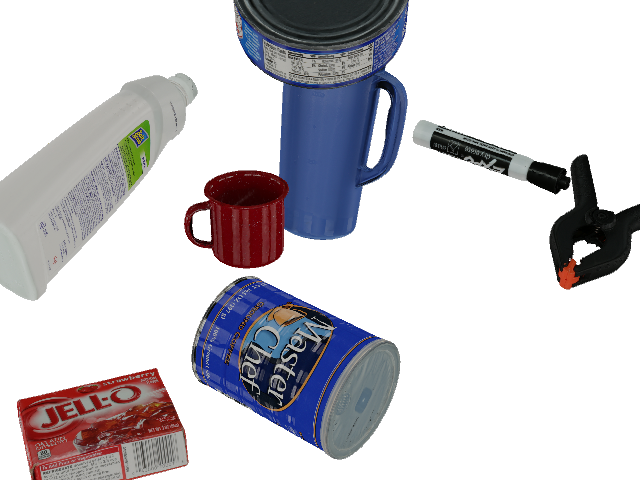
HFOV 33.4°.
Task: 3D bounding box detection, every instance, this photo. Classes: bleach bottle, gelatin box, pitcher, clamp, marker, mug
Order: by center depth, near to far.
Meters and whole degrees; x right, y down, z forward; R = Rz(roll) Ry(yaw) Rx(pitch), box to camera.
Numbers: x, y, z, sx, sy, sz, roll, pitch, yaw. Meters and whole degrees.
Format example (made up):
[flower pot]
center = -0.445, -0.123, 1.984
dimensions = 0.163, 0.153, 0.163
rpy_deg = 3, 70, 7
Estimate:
[gelatin box]
center = -0.130, 0.113, 0.633
dimensions = 0.089, 0.030, 0.073
rpy_deg = -11, 26, -17
[marker]
center = 0.122, -0.060, 0.767
dimensions = 0.121, 0.020, 0.020
rpy_deg = 23, 11, 28
[bleach bottle]
center = -0.198, -0.065, 0.957
dimensions = 0.068, 0.102, 0.250
rpy_deg = 27, 54, 21
[clamp]
center = 0.277, -0.022, 1.085
dimensions = 0.120, 0.039, 0.171
rpy_deg = 29, 54, 32
[mug]
center = -0.093, -0.020, 1.182
dimensions = 0.117, 0.081, 0.093
rpy_deg = -9, 30, -16
[pitcher]
center = 0.016, -0.126, 1.408
dimensions = 0.144, 0.243, 0.149
rpy_deg = -2, 23, -18

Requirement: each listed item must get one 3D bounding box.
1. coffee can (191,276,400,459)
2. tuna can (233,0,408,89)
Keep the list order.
[coffee can]
center = -0.020, 0.102, 0.878
dimensions = 0.140, 0.103, 0.102
rpy_deg = 24, 12, 29
[tuna can]
center = 0.000, -0.115, 0.516
dimensions = 0.086, 0.086, 0.034
rpy_deg = 0, -30, 0
